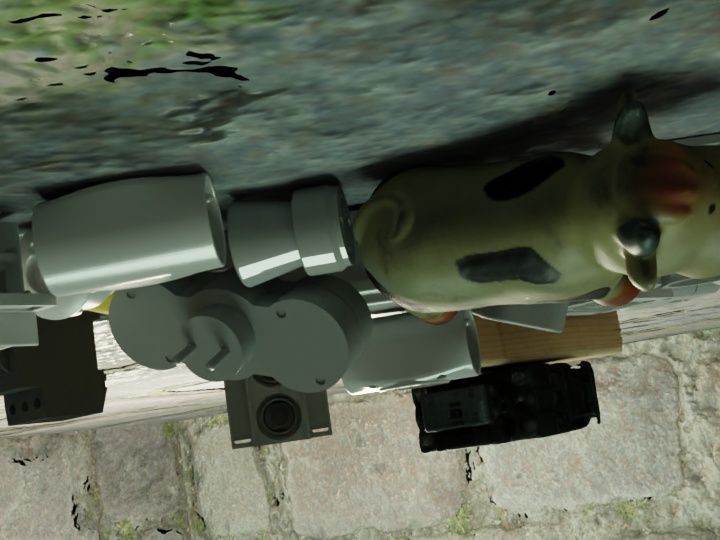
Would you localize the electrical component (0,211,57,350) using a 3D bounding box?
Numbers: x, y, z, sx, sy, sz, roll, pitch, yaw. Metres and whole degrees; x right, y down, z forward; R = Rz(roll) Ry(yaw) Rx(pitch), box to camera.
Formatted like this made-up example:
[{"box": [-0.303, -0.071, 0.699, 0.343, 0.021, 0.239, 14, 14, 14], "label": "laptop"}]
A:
[{"box": [-0.208, 0.007, 0.469, 0.079, 0.063, 0.121, -15, 169, 39], "label": "electrical component"}]

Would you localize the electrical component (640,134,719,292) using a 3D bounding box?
[{"box": [0.187, -0.026, 0.640, 0.105, 0.060, 0.186, -8, 171, -1], "label": "electrical component"}]

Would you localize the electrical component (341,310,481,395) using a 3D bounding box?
[{"box": [0.034, 0.049, 0.648, 0.077, 0.044, 0.079, -10, 171, 15], "label": "electrical component"}]

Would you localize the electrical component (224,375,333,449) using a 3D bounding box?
[{"box": [-0.070, 0.076, 0.857, 0.079, 0.121, 0.063, -8, 174, -5], "label": "electrical component"}]

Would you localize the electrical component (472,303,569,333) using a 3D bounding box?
[{"box": [0.099, 0.002, 0.688, 0.054, 0.059, 0.095, 11, -178, -9], "label": "electrical component"}]

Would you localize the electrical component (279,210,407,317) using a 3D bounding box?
[{"box": [0.000, 0.000, 0.645, 0.109, 0.056, 0.108, -8, 171, -2], "label": "electrical component"}]

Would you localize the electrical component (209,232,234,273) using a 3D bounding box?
[{"box": [-0.078, 0.009, 0.631, 0.045, 0.055, 0.045, -8, 171, -1], "label": "electrical component"}]

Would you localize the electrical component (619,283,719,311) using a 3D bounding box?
[{"box": [0.249, 0.002, 0.902, 0.059, 0.053, 0.095, -6, 171, -16], "label": "electrical component"}]

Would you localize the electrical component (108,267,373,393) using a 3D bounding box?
[{"box": [-0.070, 0.034, 0.558, 0.138, 0.052, 0.073, 6, -158, 19], "label": "electrical component"}]

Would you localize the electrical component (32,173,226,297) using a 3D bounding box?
[{"box": [-0.102, -0.014, 0.501, 0.077, 0.043, 0.079, -10, 173, 1], "label": "electrical component"}]

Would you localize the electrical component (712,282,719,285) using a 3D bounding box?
[{"box": [0.305, -0.019, 0.667, 0.105, 0.060, 0.186, 18, 171, 2], "label": "electrical component"}]

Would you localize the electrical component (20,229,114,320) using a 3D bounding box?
[{"box": [-0.143, -0.001, 0.550, 0.048, 0.048, 0.062, -12, 179, 21], "label": "electrical component"}]

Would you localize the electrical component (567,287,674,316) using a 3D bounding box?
[{"box": [0.176, 0.000, 0.813, 0.078, 0.057, 0.113, -16, 168, 43], "label": "electrical component"}]

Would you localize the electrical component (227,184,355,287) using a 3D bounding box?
[{"box": [-0.034, -0.018, 0.537, 0.055, 0.045, 0.045, -10, 171, 8], "label": "electrical component"}]
